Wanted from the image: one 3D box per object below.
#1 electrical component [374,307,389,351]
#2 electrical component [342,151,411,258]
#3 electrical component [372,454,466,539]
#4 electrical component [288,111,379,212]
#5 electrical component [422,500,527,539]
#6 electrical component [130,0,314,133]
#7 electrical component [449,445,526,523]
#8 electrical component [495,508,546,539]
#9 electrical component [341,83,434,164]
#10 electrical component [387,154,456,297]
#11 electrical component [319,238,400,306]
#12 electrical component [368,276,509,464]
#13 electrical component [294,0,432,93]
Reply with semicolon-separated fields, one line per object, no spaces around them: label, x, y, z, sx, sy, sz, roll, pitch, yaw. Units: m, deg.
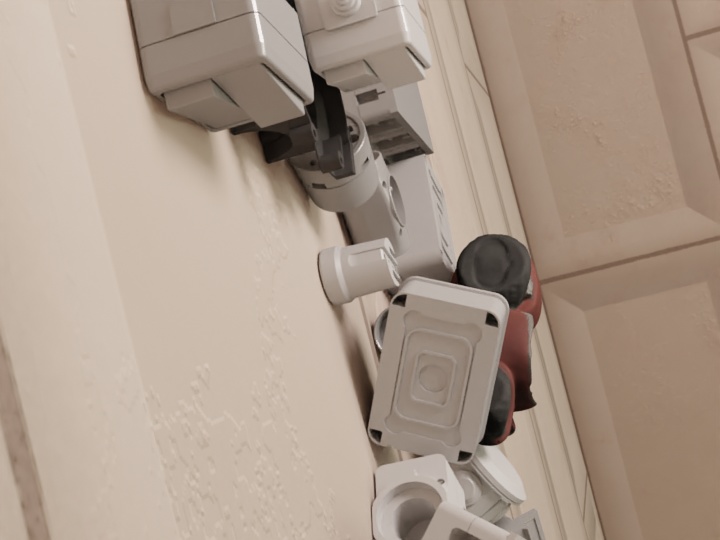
electrical component;0.044;0.069;0.852;0.077;0.043;0.079;26;51;-73
electrical component;0.010;-0.055;0.842;0.079;0.044;0.077;-76;148;-64
electrical component;0.041;0.172;0.704;0.055;0.050;0.089;62;19;-45
electrical component;-0.017;-0.072;0.728;0.047;0.055;0.055;66;15;-50
electrical component;0.085;0.218;0.650;0.186;0.060;0.105;40;74;-48
electrical component;-0.064;-0.106;0.542;0.096;0.062;0.061;26;50;-73
electrical component;0.093;0.168;0.874;0.080;0.051;0.080;45;9;-10
electrical component;0.111;0.228;0.894;0.064;0.081;0.042;30;-39;66
electrical component;0.009;-0.146;0.901;0.150;0.062;0.089;24;53;-74
electrical component;0.045;-0.034;0.939;0.078;0.057;0.113;55;24;-58
electrical component;0.000;0.000;0.732;0.040;0.046;0.040;-14;90;-77
electrical component;0.055;0.067;0.744;0.057;0.078;0.113;-42;142;-73
electrical component;0.003;-0.143;0.647;0.096;0.062;0.061;1;75;-77
